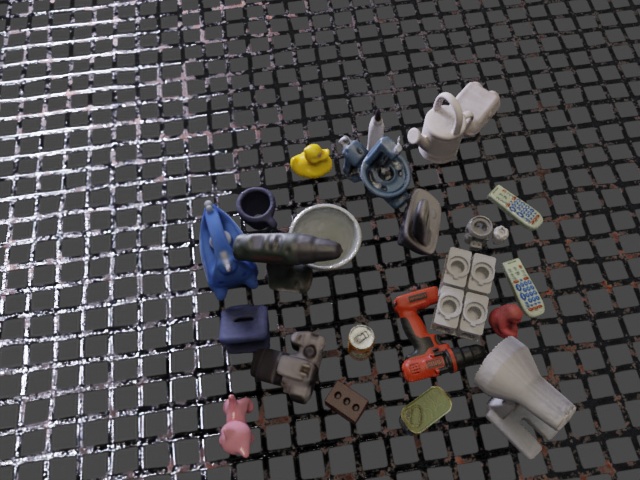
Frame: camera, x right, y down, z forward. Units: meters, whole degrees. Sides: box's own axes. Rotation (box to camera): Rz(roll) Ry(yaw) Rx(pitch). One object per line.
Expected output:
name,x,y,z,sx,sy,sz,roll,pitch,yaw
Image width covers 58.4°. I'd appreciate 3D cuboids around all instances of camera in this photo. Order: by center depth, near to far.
camera,-0.068,0.253,1.194,0.136,0.101,0.143,13,66,7

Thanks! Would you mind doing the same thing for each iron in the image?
iron,-0.227,-0.004,1.292,0.119,0.141,0.258,-20,66,-8

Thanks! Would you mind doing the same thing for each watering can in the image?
watering can,0.295,-0.271,1.379,0.100,0.194,0.173,38,71,17

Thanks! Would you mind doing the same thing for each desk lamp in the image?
desk lamp,0.390,0.303,1.103,0.118,0.213,0.203,-40,70,-16

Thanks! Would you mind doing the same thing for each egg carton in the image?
egg carton,0.392,-0.336,1.477,0.107,0.069,0.150,34,70,15

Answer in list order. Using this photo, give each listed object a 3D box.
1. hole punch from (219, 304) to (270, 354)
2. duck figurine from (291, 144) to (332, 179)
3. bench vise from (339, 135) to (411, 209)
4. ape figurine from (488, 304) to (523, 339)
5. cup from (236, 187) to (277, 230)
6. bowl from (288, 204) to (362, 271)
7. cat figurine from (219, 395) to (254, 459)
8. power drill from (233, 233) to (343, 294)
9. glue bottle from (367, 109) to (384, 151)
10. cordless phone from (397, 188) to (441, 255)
hole punch,-0.164,0.186,1.232,0.108,0.091,0.101,-6,65,-2
duck figurine,-0.022,-0.202,1.412,0.104,0.086,0.077,-4,65,-1
bench vise,0.120,-0.178,1.325,0.207,0.220,0.121,24,68,12
ape figurine,0.407,0.168,1.232,0.076,0.092,0.078,32,70,14
cup,-0.136,-0.055,1.340,0.092,0.095,0.117,-39,70,-15
bowl,0.012,0.005,1.322,0.167,0.075,0.167,0,65,1
cat figurine,-0.167,0.369,1.132,0.067,0.118,0.127,-8,65,-2
power drill,-0.065,0.044,1.231,0.229,0.208,0.075,6,65,4
glue bottle,0.136,-0.261,1.388,0.037,0.173,0.078,3,65,3
cordless phone,0.234,-0.061,1.288,0.094,0.185,0.147,9,66,6
